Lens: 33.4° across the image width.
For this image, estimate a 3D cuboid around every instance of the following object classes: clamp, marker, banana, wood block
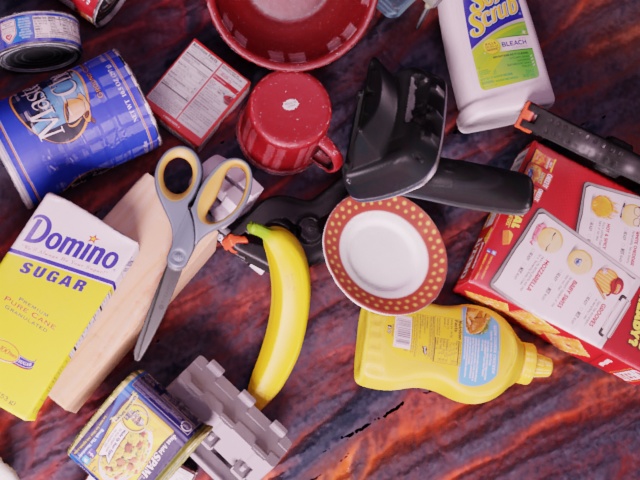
[{"bbox_3d":[0.294,-0.081,1.058,0.210,0.164,0.036,26,100,6],"label":"clamp"},{"bbox_3d":[-0.100,-0.009,1.045,0.121,0.020,0.020,37,77,0],"label":"marker"},{"bbox_3d":[-0.007,0.001,1.040,0.171,0.039,0.120,-17,78,-20],"label":"clamp"},{"bbox_3d":[-0.040,0.067,1.000,0.069,0.037,0.198,-10,114,-26],"label":"banana"},{"bbox_3d":[-0.194,0.050,0.984,0.090,0.091,0.206,40,77,1],"label":"wood block"}]

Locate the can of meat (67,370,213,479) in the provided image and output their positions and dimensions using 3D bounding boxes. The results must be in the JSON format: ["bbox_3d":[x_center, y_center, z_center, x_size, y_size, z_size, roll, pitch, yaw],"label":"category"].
[{"bbox_3d":[-0.159,0.176,0.932,0.084,0.057,0.102,41,99,5],"label":"can of meat"}]

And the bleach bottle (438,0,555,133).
[{"bbox_3d":[0.161,-0.243,1.105,0.102,0.068,0.251,-13,79,-11],"label":"bleach bottle"}]

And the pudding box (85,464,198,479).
[{"bbox_3d":[-0.177,0.242,0.978,0.090,0.039,0.113,29,78,-2],"label":"pudding box"}]

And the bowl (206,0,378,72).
[{"bbox_3d":[-0.027,-0.242,0.995,0.162,0.055,0.162,-2,115,-5],"label":"bowl"}]

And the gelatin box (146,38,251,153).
[{"bbox_3d":[-0.123,-0.144,1.062,0.073,0.030,0.089,37,77,1],"label":"gelatin box"}]

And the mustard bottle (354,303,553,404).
[{"bbox_3d":[0.132,0.108,1.035,0.191,0.058,0.096,10,63,-6],"label":"mustard bottle"}]

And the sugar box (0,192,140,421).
[{"bbox_3d":[-0.238,0.056,0.907,0.093,0.048,0.176,30,78,-1],"label":"sugar box"}]

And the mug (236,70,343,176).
[{"bbox_3d":[-0.024,-0.109,1.043,0.117,0.081,0.093,43,77,2],"label":"mug"}]

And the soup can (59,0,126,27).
[{"bbox_3d":[-0.241,-0.266,1.049,0.102,0.068,0.068,35,77,1],"label":"soup can"}]

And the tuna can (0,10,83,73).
[{"bbox_3d":[-0.271,-0.189,1.020,0.086,0.086,0.034,-9,82,-10],"label":"tuna can"}]

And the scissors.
[{"bbox_3d":[-0.137,-0.001,0.945,0.096,0.016,0.201,36,75,2],"label":"scissors"}]

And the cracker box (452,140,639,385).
[{"bbox_3d":[0.263,0.025,1.063,0.213,0.072,0.164,27,76,-3],"label":"cracker box"}]

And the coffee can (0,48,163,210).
[{"bbox_3d":[-0.233,-0.105,1.002,0.140,0.103,0.103,-27,84,-12],"label":"coffee can"}]
